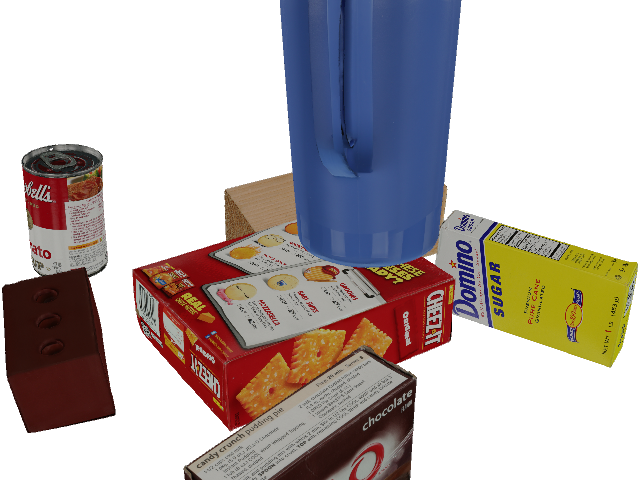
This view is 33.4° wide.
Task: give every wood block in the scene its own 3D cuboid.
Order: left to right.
[{"bbox_3d":[0.014,-0.018,1.089,0.205,0.090,0.091,-16,40,-21],"label":"wood block"}]

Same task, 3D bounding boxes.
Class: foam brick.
[{"bbox_3d":[-0.154,0.064,0.626,0.053,0.051,0.078,-13,41,-10],"label":"foam brick"}]

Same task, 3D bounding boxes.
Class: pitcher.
[{"bbox_3d":[0.032,-0.104,0.761,0.149,0.243,0.145,-12,25,-26],"label":"pitcher"}]

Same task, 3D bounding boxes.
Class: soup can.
[{"bbox_3d":[-0.221,-0.025,0.929,0.068,0.102,0.068,2,27,-1],"label":"soup can"}]

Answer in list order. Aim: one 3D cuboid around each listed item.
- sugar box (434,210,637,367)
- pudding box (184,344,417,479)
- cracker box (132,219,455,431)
[{"bbox_3d":[0.190,0.042,0.965,0.176,0.093,0.048,16,34,23],"label":"sugar box"},{"bbox_3d":[-0.006,0.112,0.484,0.039,0.090,0.113,30,46,33],"label":"pudding box"},{"bbox_3d":[-0.023,0.056,0.877,0.213,0.072,0.164,-17,32,-29],"label":"cracker box"}]
